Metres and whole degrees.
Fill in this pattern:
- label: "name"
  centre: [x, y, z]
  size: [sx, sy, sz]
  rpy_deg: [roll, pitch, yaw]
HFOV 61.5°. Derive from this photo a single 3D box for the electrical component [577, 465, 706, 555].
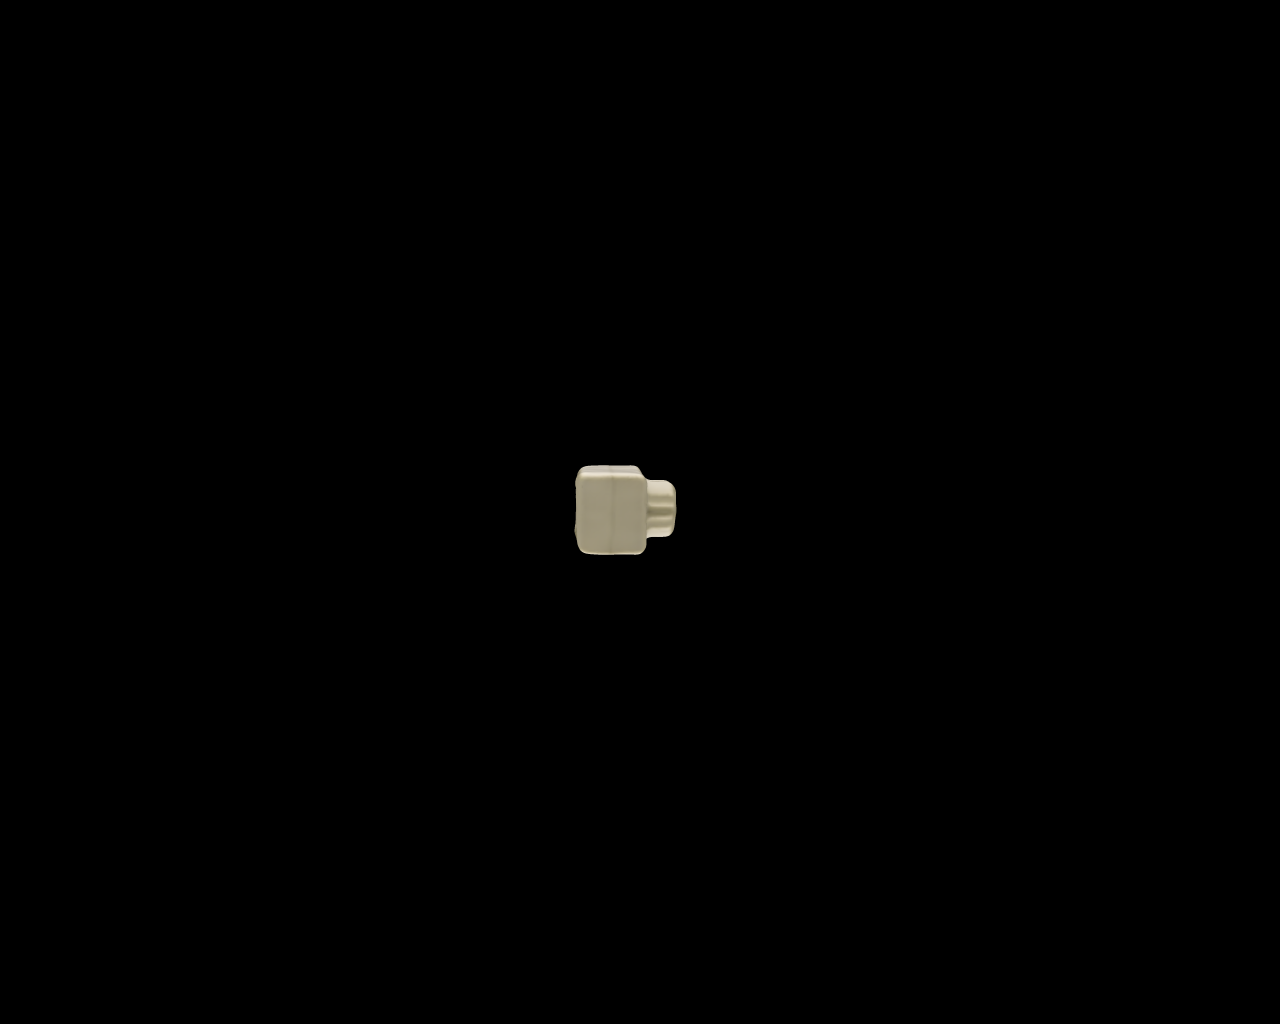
- label: "electrical component"
  centre: [0.001, -0.003, 0.650]
  size: [0.077, 0.047, 0.066]
  rpy_deg: [0, 7, -4]
